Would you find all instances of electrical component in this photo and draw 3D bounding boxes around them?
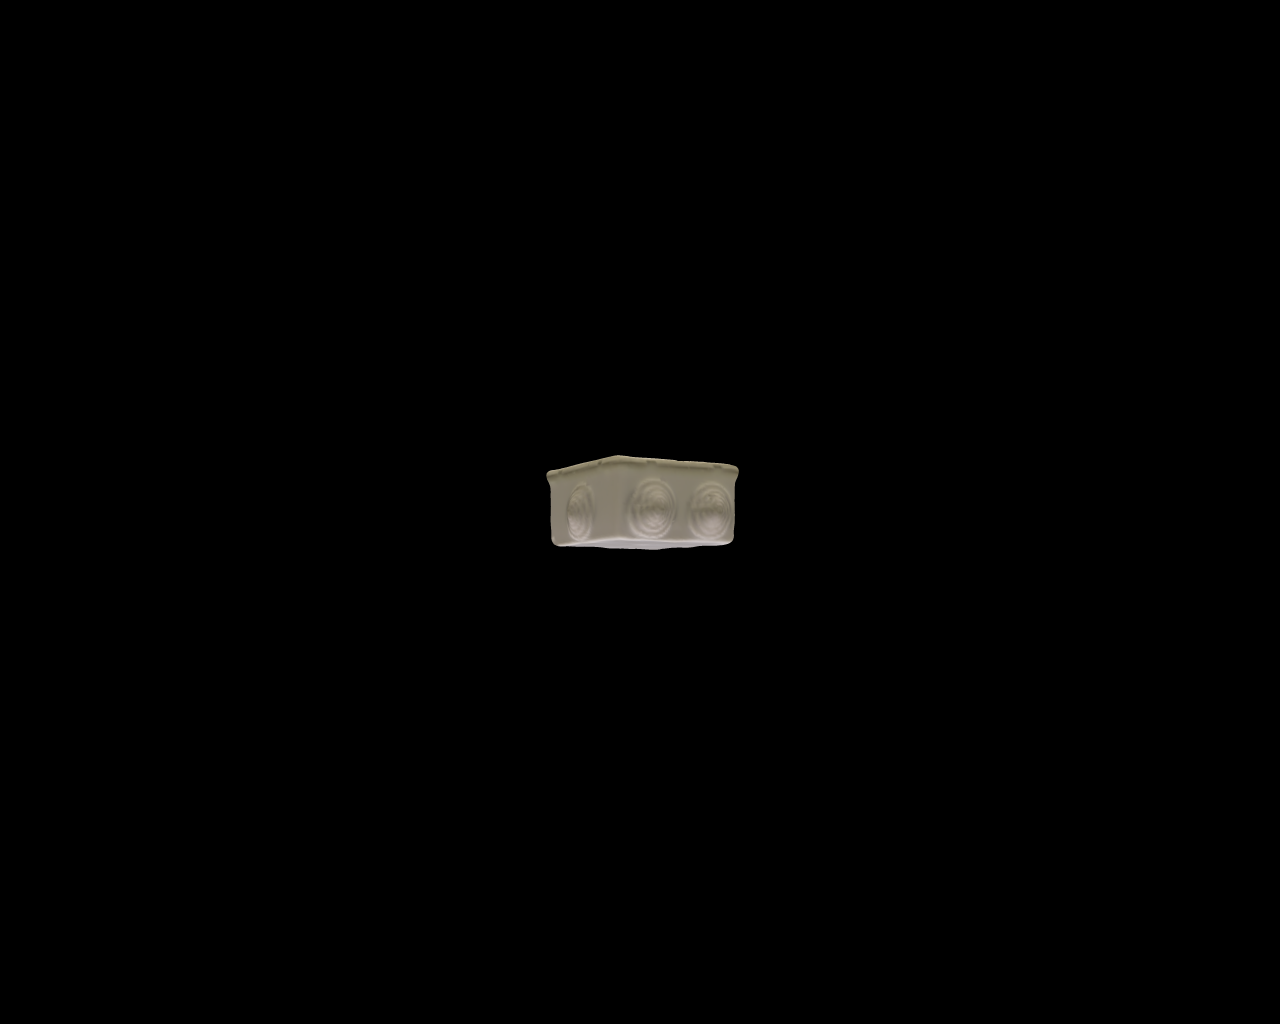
[{"bbox_3d":[0.001,-0.003,0.650,0.100,0.048,0.099,3,-6,-33],"label":"electrical component"}]
